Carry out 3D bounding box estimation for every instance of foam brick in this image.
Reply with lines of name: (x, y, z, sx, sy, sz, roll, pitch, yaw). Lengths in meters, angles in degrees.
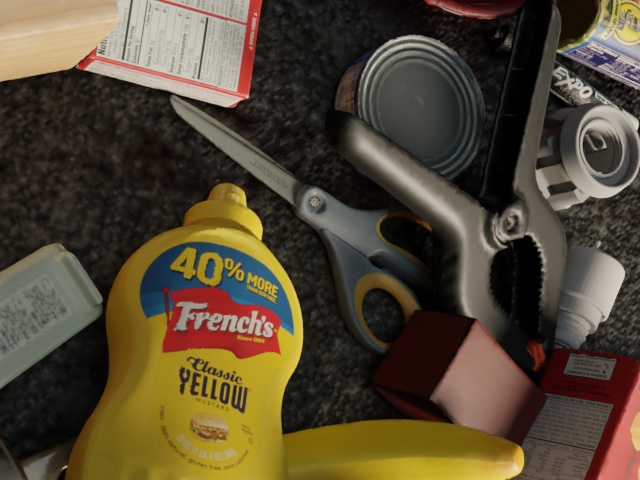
foam brick: (0.077, 0.083, 0.589, 0.078, 0.051, 0.053, 46, 68, -30)

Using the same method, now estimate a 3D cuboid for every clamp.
clamp: (0.100, -0.022, 0.600, 0.164, 0.036, 0.210, -38, 120, -23)

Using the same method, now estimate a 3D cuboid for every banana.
banana: (0.001, 0.122, 0.536, 0.197, 0.070, 0.037, -13, 120, -14)

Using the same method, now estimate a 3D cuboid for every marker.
marker: (0.154, -0.100, 0.679, 0.121, 0.020, 0.020, 30, 71, -22)

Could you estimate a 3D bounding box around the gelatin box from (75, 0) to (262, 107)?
gelatin box: (-0.077, -0.115, 0.552, 0.089, 0.030, 0.073, 11, 80, -25)

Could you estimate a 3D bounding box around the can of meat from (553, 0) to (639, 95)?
can of meat: (0.199, -0.154, 0.689, 0.083, 0.058, 0.102, 19, 75, -22)

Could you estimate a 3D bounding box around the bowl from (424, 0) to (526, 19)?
bowl: (0.082, -0.205, 0.623, 0.162, 0.055, 0.162, 0, 90, -18)

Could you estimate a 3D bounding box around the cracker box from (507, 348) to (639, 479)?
cracker box: (0.165, 0.194, 0.607, 0.164, 0.072, 0.213, 39, 67, -31)

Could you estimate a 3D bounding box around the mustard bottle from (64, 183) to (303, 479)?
mustard bottle: (-0.055, 0.051, 0.505, 0.096, 0.058, 0.191, 21, 50, -19)

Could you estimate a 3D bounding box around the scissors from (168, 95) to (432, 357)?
scissors: (-0.004, 0.001, 0.585, 0.201, 0.016, 0.096, 21, 75, -25)

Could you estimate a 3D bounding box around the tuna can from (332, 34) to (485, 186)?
tuna can: (0.050, -0.072, 0.612, 0.086, 0.034, 0.086, 3, 82, -28)

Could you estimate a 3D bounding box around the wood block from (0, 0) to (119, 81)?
wood block: (-0.204, -0.106, 0.450, 0.205, 0.090, 0.091, -17, 92, -28)
